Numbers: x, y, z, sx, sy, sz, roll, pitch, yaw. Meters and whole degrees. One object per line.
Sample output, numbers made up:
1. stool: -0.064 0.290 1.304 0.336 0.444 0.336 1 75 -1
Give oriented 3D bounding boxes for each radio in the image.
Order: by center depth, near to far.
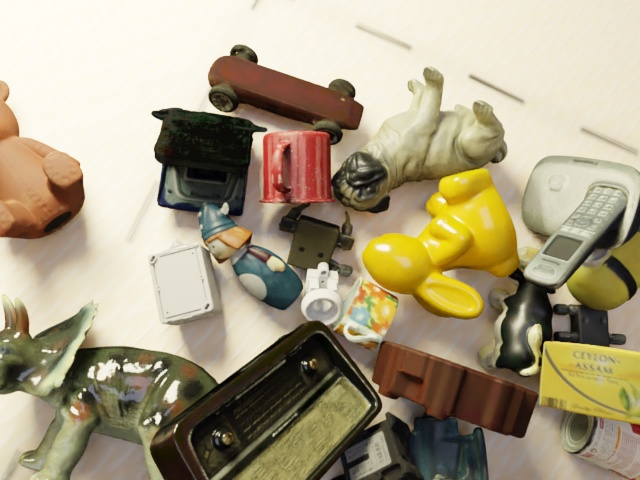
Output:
1. radio: -0.048 0.188 0.554 0.229 0.073 0.131 -30 84 -47

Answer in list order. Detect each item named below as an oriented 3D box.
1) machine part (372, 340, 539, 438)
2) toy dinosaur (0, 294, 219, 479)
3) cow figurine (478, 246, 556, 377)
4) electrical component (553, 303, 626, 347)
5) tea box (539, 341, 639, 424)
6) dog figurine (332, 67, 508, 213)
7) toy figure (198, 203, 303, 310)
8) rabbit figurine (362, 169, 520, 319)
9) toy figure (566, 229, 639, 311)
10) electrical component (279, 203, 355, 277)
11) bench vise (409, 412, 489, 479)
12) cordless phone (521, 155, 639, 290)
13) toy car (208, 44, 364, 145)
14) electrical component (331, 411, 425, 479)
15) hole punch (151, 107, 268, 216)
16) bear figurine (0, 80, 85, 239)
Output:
1. machine part: 0.142 0.162 0.591 0.179 0.179 0.056 19 82 -3
2. toy dinosaur: -0.191 0.181 0.580 0.405 0.131 0.192 17 79 -10
3. cow figurine: 0.250 0.082 0.653 0.068 0.098 0.167 15 78 3
4. electrical component: 0.350 0.111 0.697 0.094 0.021 0.063 4 80 -3
5. tea box: 0.302 0.149 0.587 0.098 0.169 0.068 4 83 28
6. dog figurine: 0.127 -0.093 0.682 0.172 0.121 0.190 33 92 4
7. toy figure: -0.087 0.018 0.633 0.154 0.058 0.064 42 112 -10
8. rabbit figurine: 0.138 0.017 0.644 0.173 0.122 0.162 -20 89 -10
9. toy figure: 0.395 0.022 0.685 0.180 0.082 0.089 -23 65 -18
10. electrical component: -0.003 -0.002 0.668 0.102 0.045 0.078 11 107 -2
11. bench vise: 0.185 0.305 0.583 0.241 0.128 0.223 -1 60 11
12. cordless phone: 0.287 -0.015 0.649 0.184 0.147 0.088 -42 123 -16
13. toy car: -0.045 -0.182 0.690 0.202 0.053 0.089 18 60 -4
14. electrical component: 0.050 0.253 0.597 0.119 0.047 0.075 -32 40 20
15. hole punch: -0.139 -0.095 0.654 0.142 0.092 0.116 5 45 -6
16. bear figurine: -0.357 -0.099 0.603 0.120 0.132 0.196 -38 92 -15
